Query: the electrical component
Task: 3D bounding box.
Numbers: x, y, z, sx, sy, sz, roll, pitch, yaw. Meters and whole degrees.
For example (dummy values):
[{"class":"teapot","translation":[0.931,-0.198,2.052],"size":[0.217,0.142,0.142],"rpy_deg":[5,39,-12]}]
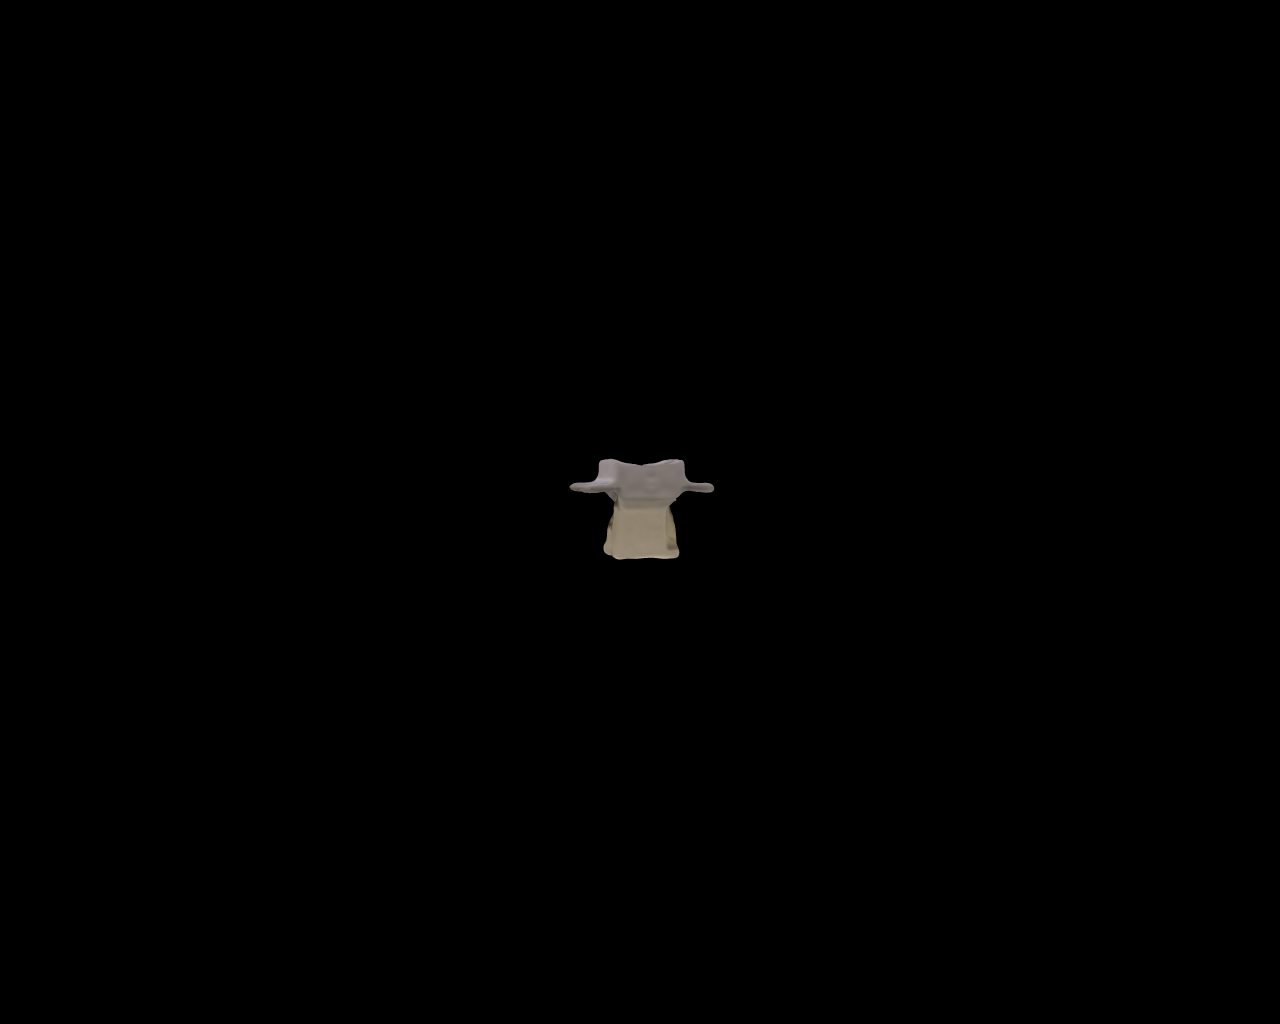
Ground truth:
[{"class":"electrical component","translation":[0.001,-0.003,0.650],"size":[0.081,0.063,0.042],"rpy_deg":[-1,4,-15]}]
